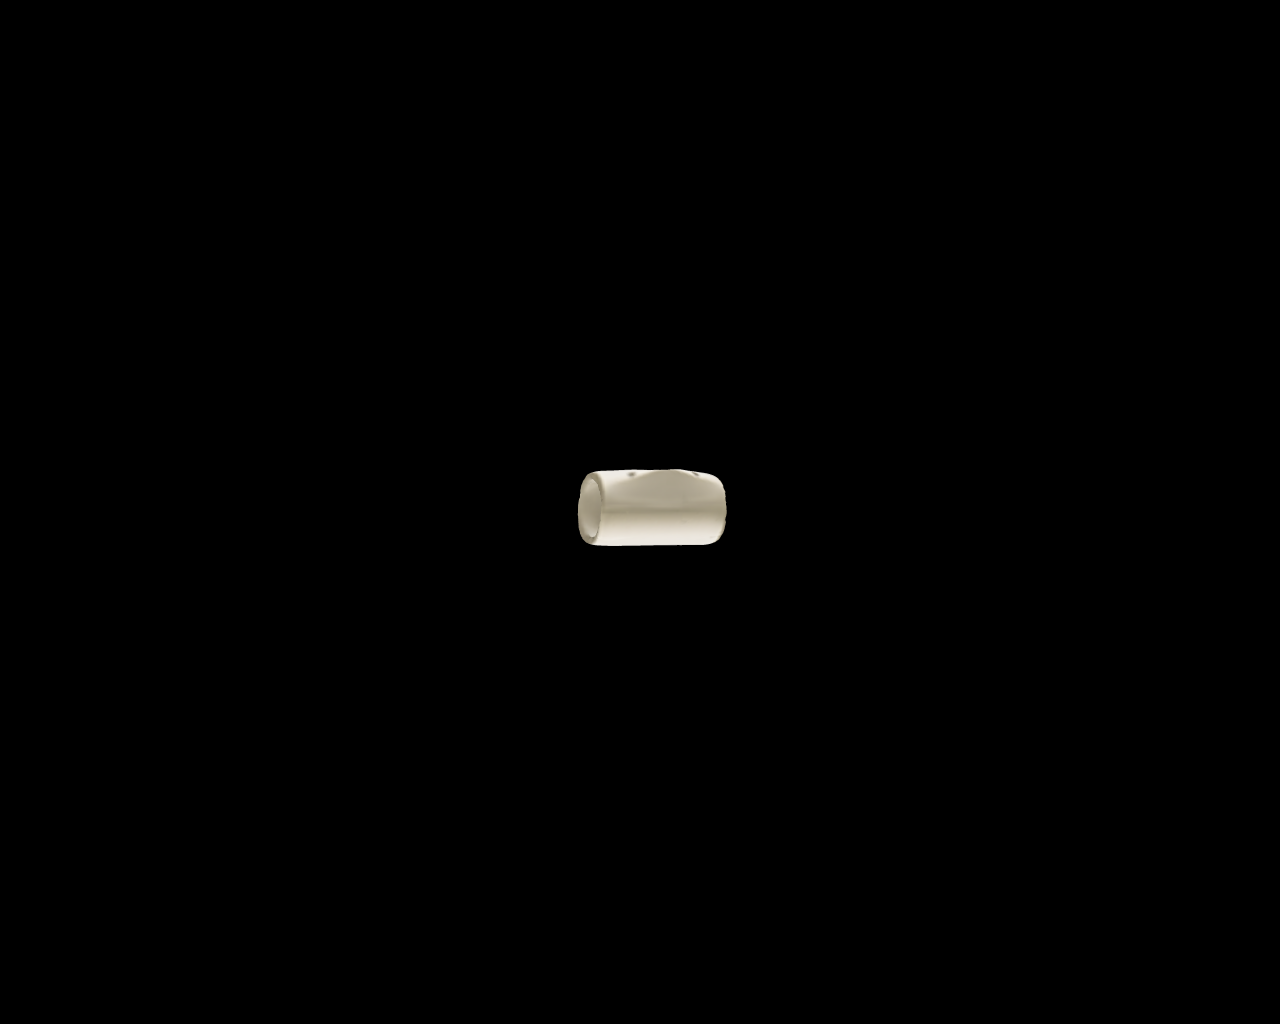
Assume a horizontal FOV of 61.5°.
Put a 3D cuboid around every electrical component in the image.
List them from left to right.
[{"bbox_3d":[0.001,-0.003,0.650,0.077,0.043,0.079,0,0,-21],"label":"electrical component"}]
